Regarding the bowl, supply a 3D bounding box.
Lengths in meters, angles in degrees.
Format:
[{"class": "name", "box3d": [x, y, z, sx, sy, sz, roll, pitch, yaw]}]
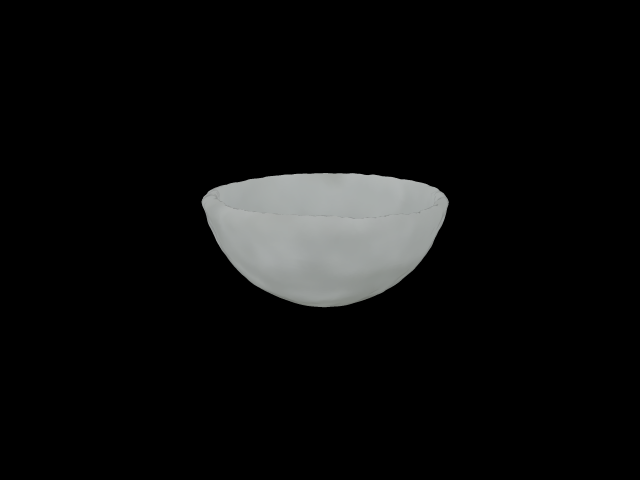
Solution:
[{"class": "bowl", "box3d": [0.004, 0.001, 0.400, 0.167, 0.075, 0.167, 0, 16, 0]}]
